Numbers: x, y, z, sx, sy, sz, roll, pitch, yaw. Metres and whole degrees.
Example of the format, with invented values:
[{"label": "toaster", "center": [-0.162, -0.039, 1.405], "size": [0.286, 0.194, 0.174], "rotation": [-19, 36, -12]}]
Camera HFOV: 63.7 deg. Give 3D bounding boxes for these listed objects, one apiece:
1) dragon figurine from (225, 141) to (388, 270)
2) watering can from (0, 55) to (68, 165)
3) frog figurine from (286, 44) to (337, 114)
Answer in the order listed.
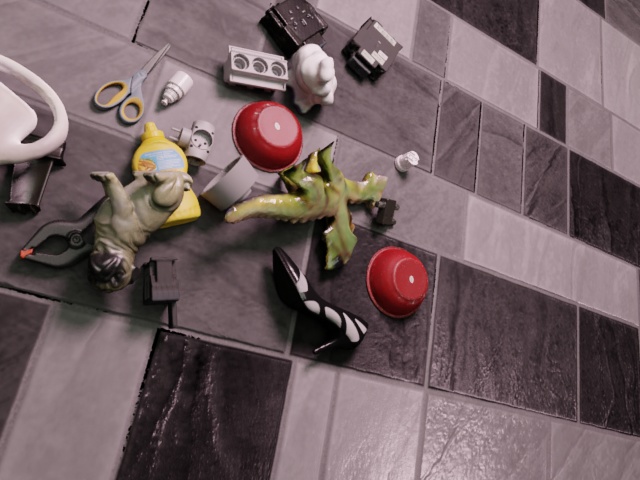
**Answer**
[{"label": "dragon figurine", "center": [0.003, -0.052, 1.038], "size": [0.417, 0.121, 0.240], "rotation": [-40, 108, -37]}, {"label": "watering can", "center": [-0.569, -0.212, 0.781], "size": [0.347, 0.102, 0.228], "rotation": [31, 63, -4]}, {"label": "frog figurine", "center": [-0.005, -0.353, 1.090], "size": [0.123, 0.158, 0.138], "rotation": [-8, 82, -32]}]
